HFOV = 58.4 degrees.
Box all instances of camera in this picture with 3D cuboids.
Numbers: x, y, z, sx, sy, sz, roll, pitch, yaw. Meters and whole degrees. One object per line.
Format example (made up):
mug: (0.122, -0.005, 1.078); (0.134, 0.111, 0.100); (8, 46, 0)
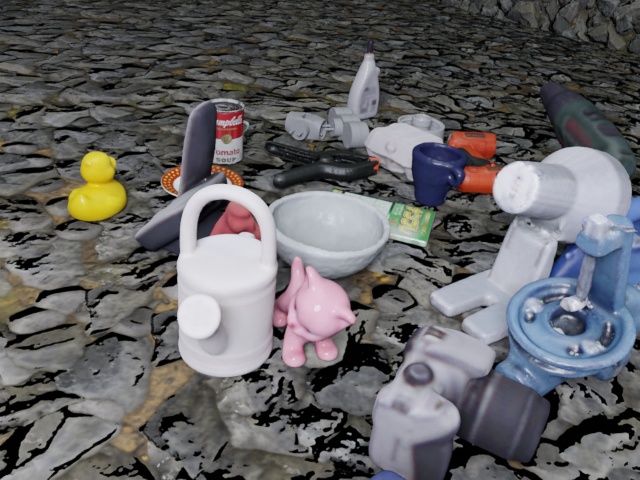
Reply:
camera: (0.133, 0.150, 0.524); (0.136, 0.101, 0.143); (21, 34, 22)

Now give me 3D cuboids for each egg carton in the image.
egg carton: (0.161, -0.169, 1.081); (0.107, 0.069, 0.149); (-23, 42, -39)

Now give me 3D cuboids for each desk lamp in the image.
desk lamp: (0.257, -0.004, 0.693); (0.204, 0.213, 0.117); (-16, 38, -33)

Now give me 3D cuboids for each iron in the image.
iron: (0.410, 0.002, 0.784); (0.259, 0.141, 0.118); (-11, 36, -27)

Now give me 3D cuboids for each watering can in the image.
watering can: (-0.091, 0.039, 0.570); (0.101, 0.194, 0.172); (-2, 32, -14)

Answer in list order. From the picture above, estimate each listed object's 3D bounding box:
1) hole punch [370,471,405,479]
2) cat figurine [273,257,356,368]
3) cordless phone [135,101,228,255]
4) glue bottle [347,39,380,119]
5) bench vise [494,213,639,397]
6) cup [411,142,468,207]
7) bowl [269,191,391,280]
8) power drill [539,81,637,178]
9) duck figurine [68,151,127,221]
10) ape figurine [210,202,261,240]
hole punch: (0.040, 0.231, 0.383); (0.101, 0.091, 0.108); (-15, 38, -32)
cat figurine: (-0.009, 0.069, 0.611); (0.067, 0.118, 0.127); (-5, 33, -19)
cordless phone: (-0.180, -0.084, 0.760); (0.094, 0.185, 0.148); (13, 32, 9)
glue bottle: (0.104, -0.358, 1.279); (0.078, 0.173, 0.037); (-19, 40, -36)
bench vise: (0.277, 0.055, 0.595); (0.121, 0.220, 0.208); (29, 37, 31)
cup: (0.197, -0.098, 0.949); (0.092, 0.095, 0.117); (-7, 34, -22)
bowl: (0.007, 0.003, 0.764); (0.167, 0.075, 0.167); (5, 31, -3)
power drill: (0.396, -0.122, 0.918); (0.076, 0.208, 0.229); (-3, 33, -15)
duck figurine: (-0.323, -0.083, 0.826); (0.077, 0.086, 0.104); (10, 31, 6)
ape figurine: (-0.108, -0.012, 0.748); (0.078, 0.092, 0.076); (-1, 32, -12)
